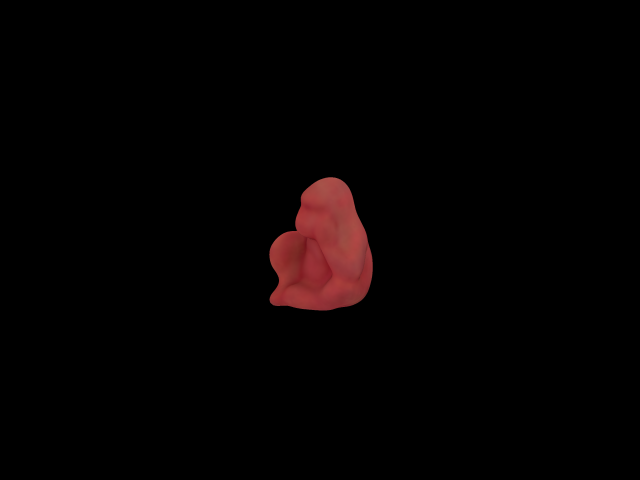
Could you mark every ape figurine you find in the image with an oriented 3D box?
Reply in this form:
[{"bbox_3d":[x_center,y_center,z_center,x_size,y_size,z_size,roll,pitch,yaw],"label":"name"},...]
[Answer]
[{"bbox_3d":[0.004,0.001,0.400,0.076,0.092,0.077,-11,23,-27],"label":"ape figurine"}]
